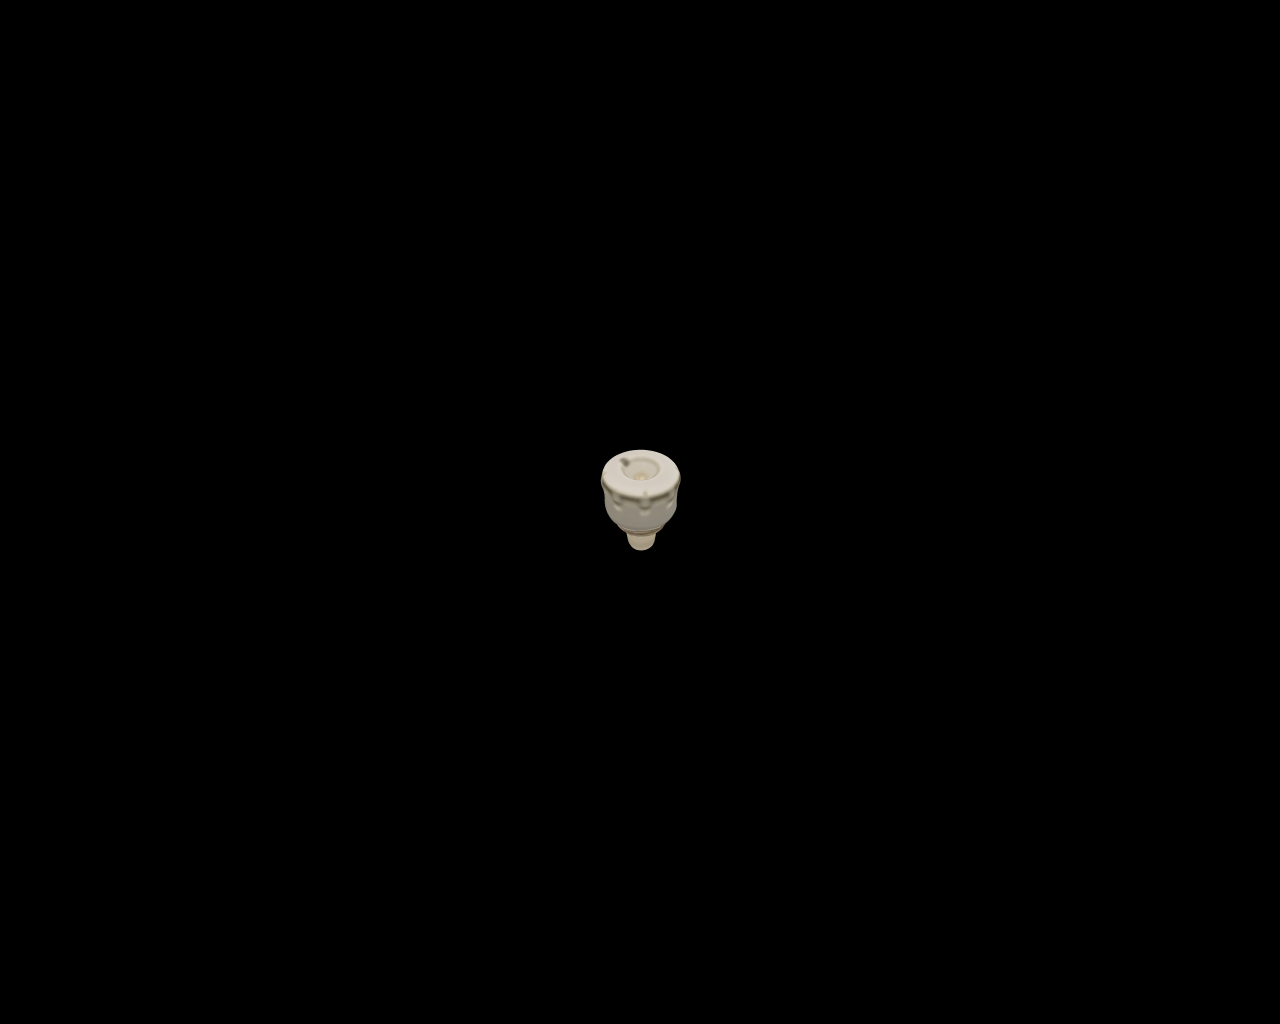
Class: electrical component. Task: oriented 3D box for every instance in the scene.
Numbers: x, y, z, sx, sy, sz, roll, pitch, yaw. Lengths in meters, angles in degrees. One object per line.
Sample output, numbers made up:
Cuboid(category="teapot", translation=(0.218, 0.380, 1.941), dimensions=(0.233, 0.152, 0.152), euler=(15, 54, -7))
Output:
Cuboid(category="electrical component", translation=(0.001, -0.003, 0.650), dimensions=(0.048, 0.062, 0.048), euler=(0, 39, 0))
